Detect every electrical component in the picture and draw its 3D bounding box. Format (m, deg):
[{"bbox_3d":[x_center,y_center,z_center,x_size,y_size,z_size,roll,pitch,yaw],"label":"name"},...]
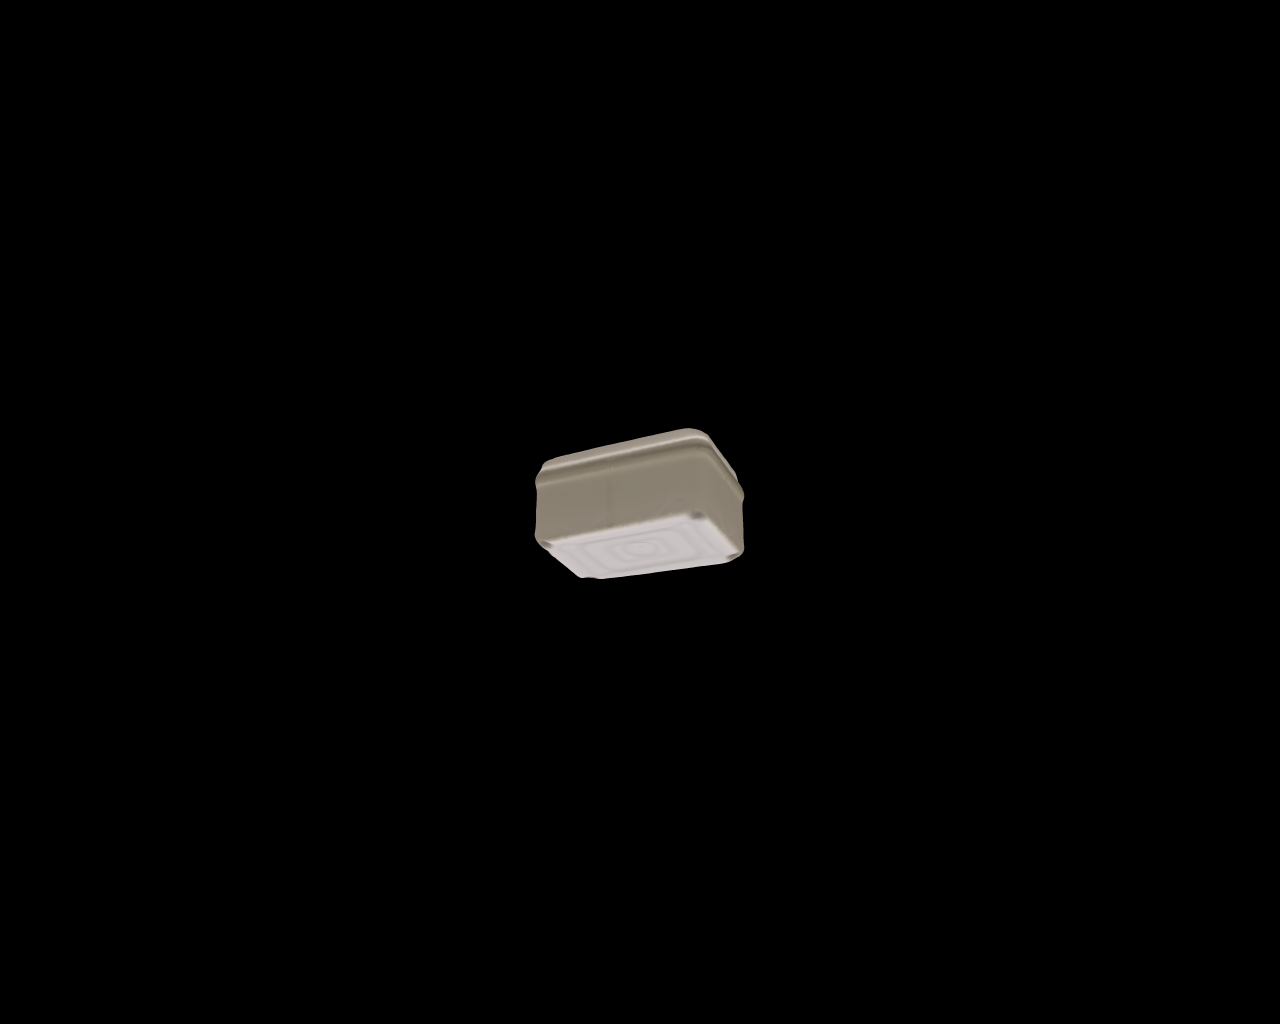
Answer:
[{"bbox_3d":[0.001,-0.003,0.650,0.113,0.057,0.078,-10,-28,20],"label":"electrical component"}]
